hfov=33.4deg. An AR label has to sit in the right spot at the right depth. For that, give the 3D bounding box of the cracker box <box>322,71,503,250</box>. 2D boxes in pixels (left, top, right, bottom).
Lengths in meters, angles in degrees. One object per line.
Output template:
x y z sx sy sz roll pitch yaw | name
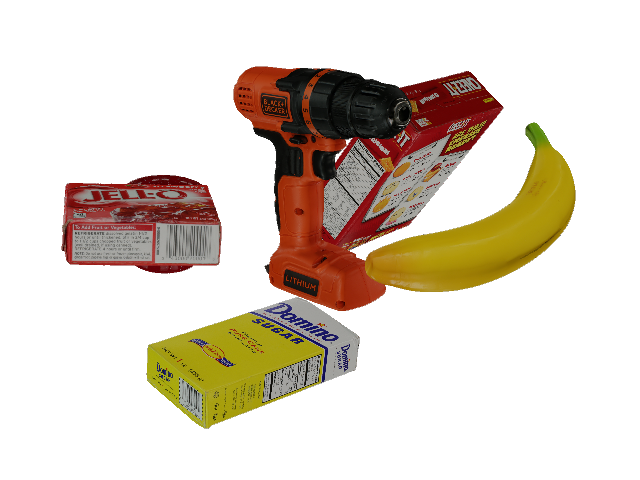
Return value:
0.086 -0.087 1.216 0.163 0.072 0.214 -21 -25 -45 | cracker box

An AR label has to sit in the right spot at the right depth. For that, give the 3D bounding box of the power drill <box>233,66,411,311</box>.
0.007 -0.043 0.842 0.057 0.188 0.185 -18 23 -35 | power drill

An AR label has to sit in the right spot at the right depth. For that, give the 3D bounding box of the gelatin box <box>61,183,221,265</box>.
-0.107 -0.011 0.631 0.089 0.030 0.073 1 19 -13 | gelatin box

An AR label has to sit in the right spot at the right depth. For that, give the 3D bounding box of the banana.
0.109 -0.010 0.673 0.070 0.037 0.197 33 46 24 | banana

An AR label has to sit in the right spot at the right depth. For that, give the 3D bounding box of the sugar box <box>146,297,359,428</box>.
-0.059 0.106 0.973 0.175 0.048 0.093 -19 36 -37 | sugar box

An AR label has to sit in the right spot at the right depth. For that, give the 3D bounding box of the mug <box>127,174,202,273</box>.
-0.178 -0.021 1.179 0.093 0.081 0.117 -16 34 -35 | mug
